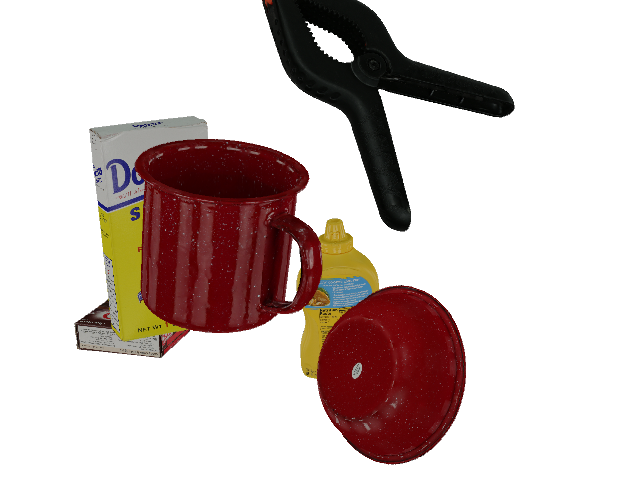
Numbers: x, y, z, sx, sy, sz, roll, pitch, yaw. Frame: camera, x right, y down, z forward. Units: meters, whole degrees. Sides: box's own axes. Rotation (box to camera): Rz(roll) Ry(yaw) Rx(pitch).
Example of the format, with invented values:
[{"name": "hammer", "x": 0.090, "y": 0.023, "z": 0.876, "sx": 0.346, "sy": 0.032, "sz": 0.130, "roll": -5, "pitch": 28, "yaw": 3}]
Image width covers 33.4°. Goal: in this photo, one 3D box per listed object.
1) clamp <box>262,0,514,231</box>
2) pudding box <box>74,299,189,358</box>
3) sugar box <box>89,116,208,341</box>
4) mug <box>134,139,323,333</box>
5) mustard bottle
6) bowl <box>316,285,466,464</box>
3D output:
[{"name": "clamp", "x": 0.033, "y": -0.115, "z": 0.803, "sx": 0.210, "sy": 0.164, "sz": 0.036, "roll": 38, "pitch": -32, "yaw": -3}, {"name": "pudding box", "x": -0.225, "y": 0.105, "z": 1.286, "sx": 0.114, "sy": 0.039, "sz": 0.090, "roll": 2, "pitch": 15, "yaw": 15}, {"name": "sugar box", "x": -0.136, "y": -0.011, "z": 0.895, "sx": 0.093, "sy": 0.176, "sz": 0.048, "roll": -11, "pitch": 19, "yaw": -22}, {"name": "mug", "x": -0.047, "y": 0.002, "z": 0.579, "sx": 0.117, "sy": 0.081, "sz": 0.093, "roll": 22, "pitch": 28, "yaw": 31}, {"name": "mustard bottle", "x": 0.020, "y": 0.067, "z": 1.247, "sx": 0.096, "sy": 0.192, "sz": 0.058, "roll": -3, "pitch": 22, "yaw": 0}, {"name": "bowl", "x": 0.049, "y": 0.116, "z": 0.949, "sx": 0.162, "sy": 0.162, "sz": 0.055, "roll": 0, "pitch": -10, "yaw": 44}]
